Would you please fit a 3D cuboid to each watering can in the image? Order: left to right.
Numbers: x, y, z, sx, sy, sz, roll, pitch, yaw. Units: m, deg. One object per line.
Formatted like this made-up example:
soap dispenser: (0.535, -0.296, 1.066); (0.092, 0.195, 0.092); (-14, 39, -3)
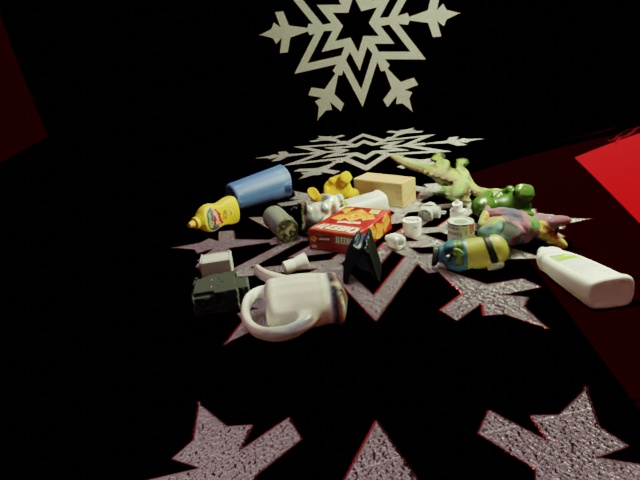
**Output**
watering can: (-0.058, 0.114, 1.119); (0.224, 0.102, 0.353); (-6, 21, -3)

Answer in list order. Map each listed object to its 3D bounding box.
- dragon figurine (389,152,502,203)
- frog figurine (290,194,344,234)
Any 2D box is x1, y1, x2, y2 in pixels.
dragon figurine: (0.431, -0.204, 1.764); (0.410, 0.120, 0.247); (12, 27, 5)
frog figurine: (0.005, -0.081, 1.610); (0.160, 0.125, 0.134); (-8, -31, -24)
